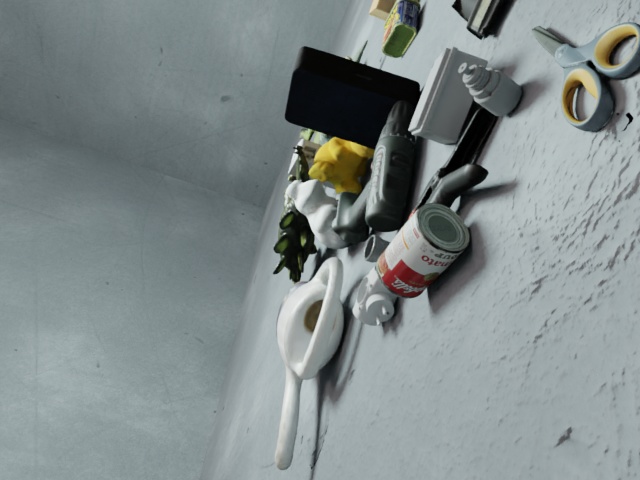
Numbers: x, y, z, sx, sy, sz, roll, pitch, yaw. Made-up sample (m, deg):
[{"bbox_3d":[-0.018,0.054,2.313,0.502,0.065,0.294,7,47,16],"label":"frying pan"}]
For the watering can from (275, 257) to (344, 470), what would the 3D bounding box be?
[{"bbox_3d":[-0.031,0.196,0.915,0.223,0.104,0.350,163,125,-78],"label":"watering can"}]

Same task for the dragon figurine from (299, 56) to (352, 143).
[{"bbox_3d":[0.047,-0.376,1.542,0.239,0.121,0.418,-37,36,58],"label":"dragon figurine"}]

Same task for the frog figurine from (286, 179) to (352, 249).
[{"bbox_3d":[0.003,-0.051,1.021,0.140,0.159,0.121,-99,28,-68],"label":"frog figurine"}]
